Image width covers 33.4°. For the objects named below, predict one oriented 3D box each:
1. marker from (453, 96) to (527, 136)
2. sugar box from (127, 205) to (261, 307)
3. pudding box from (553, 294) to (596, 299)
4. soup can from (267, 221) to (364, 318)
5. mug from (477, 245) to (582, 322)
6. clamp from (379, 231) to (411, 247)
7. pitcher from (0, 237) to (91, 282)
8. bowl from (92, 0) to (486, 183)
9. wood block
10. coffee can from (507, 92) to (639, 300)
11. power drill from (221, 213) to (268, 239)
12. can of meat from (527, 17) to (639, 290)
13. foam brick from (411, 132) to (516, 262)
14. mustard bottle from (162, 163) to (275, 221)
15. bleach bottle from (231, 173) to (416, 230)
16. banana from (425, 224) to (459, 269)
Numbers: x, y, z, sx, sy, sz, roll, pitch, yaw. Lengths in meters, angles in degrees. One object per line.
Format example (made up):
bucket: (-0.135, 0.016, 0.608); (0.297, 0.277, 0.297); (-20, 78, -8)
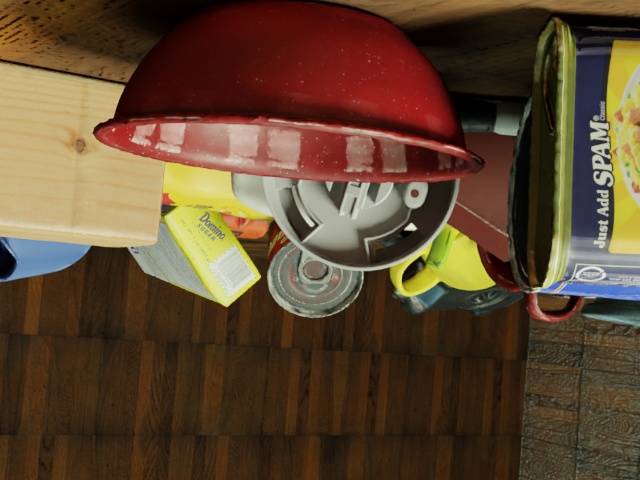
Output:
marker: (0.123, -0.062, 0.558); (0.121, 0.020, 0.020); (5, 177, 2)
sugar box: (-0.124, -0.005, 0.895); (0.048, 0.093, 0.176); (-38, -155, -17)
pudding box: (0.256, 0.009, 0.985); (0.039, 0.090, 0.114); (4, 176, -16)
soup can: (-0.005, 0.001, 0.790); (0.068, 0.068, 0.102); (5, -150, -6)
mug: (0.182, 0.005, 0.831); (0.081, 0.117, 0.093); (1, 174, -29)
clamp: (0.108, -0.006, 1.143); (0.171, 0.039, 0.120); (28, -158, -37)
pitcher: (-0.260, -0.033, 0.793); (0.145, 0.149, 0.242); (-11, 178, 8)
bowl: (-0.011, -0.061, 0.445); (0.162, 0.055, 0.162); (4, 176, 0)
wood block: (-0.197, -0.050, 0.587); (0.205, 0.091, 0.090); (7, 176, -32)
coffee can: (0.168, -0.020, 0.494); (0.140, 0.103, 0.103); (5, 177, -4)
power drill: (-0.038, -0.035, 0.934); (0.184, 0.057, 0.188); (11, 171, -29)
can of meat: (0.125, -0.031, 0.405); (0.084, 0.102, 0.057); (2, 176, 3)
foam brick: (0.095, -0.030, 0.600); (0.078, 0.053, 0.051); (34, 171, -9)
mustard bottle: (-0.114, -0.051, 0.735); (0.191, 0.058, 0.096); (7, 178, -25)
bleach bottle: (0.042, -0.036, 0.718); (0.103, 0.068, 0.250); (12, -178, 26)
banana: (0.099, -0.031, 0.714); (0.037, 0.070, 0.197); (25, -165, 15)
